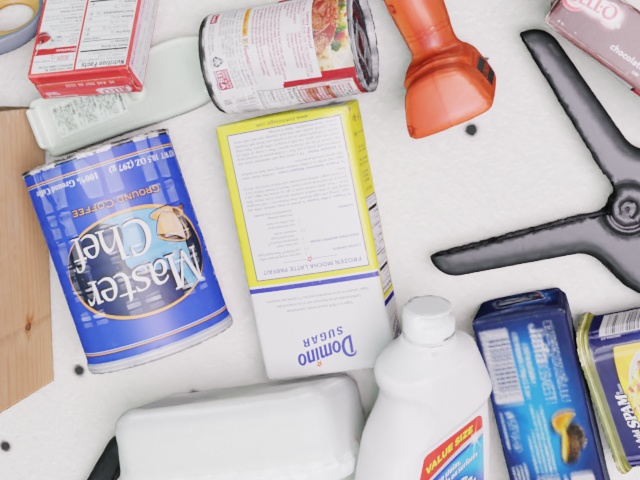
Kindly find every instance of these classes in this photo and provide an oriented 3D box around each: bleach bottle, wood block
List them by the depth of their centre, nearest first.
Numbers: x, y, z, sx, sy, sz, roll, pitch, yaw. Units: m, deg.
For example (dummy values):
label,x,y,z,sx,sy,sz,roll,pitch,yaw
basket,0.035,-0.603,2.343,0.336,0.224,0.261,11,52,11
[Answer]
label,x,y,z,sx,sy,sz,roll,pitch,yaw
bleach bottle,0.059,0.154,0.669,0.068,0.102,0.251,31,131,49
wood block,-0.252,0.010,0.758,0.090,0.090,0.206,3,100,14

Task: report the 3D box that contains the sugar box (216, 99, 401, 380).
label,x,y,z,sx,sy,sz,roll,pitch,yaw
sugar box,-0.005,0.001,0.717,0.093,0.048,0.176,-8,101,16

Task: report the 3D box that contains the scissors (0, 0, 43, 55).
label,x,y,z,sx,sy,sz,roll,pitch,yaw
scissors,-0.236,-0.111,0.706,0.096,0.202,0.016,-2,143,-5

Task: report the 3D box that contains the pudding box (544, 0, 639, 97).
label,x,y,z,sx,sy,sz,roll,pitch,yaw
pudding box,0.187,-0.110,0.623,0.113,0.090,0.039,39,108,5

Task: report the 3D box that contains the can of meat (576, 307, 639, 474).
label,x,y,z,sx,sy,sz,roll,pitch,yaw
can of meat,0.215,0.087,0.655,0.084,0.057,0.102,-15,104,28

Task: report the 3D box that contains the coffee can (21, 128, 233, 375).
label,x,y,z,sx,sy,sz,roll,pitch,yaw
coffee can,-0.128,0.007,0.719,0.103,0.102,0.140,-16,95,16

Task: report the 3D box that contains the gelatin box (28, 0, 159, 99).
label,x,y,z,sx,sy,sz,roll,pitch,yaw
gelatin box,-0.150,-0.139,0.715,0.073,0.030,0.089,-2,65,15

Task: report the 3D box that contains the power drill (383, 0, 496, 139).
label,x,y,z,sx,sy,sz,roll,pitch,yaw
power drill,0.043,-0.157,0.614,0.057,0.184,0.187,-19,104,17

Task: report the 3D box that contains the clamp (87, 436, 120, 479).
label,x,y,z,sx,sy,sz,roll,pitch,yaw
clamp,-0.176,0.213,0.801,0.172,0.039,0.120,-18,93,17

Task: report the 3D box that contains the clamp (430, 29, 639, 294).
label,x,y,z,sx,sy,sz,roll,pitch,yaw
clamp,0.189,-0.032,0.664,0.210,0.036,0.165,15,103,9

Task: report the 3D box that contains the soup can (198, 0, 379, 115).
label,x,y,z,sx,sy,sz,roll,pitch,yaw
soup can,-0.019,-0.121,0.686,0.102,0.068,0.068,-7,98,16
